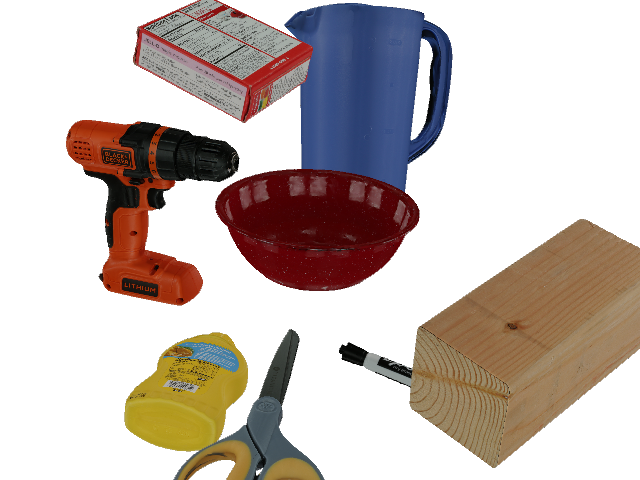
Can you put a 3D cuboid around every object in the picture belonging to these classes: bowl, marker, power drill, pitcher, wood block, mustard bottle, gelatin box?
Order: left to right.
[{"bbox_3d":[-0.164,-0.029,1.085,0.185,0.188,0.057,11,29,21],"label":"power drill"},{"bbox_3d":[-0.128,0.146,1.118,0.096,0.058,0.191,9,23,9],"label":"mustard bottle"},{"bbox_3d":[-0.061,-0.116,0.675,0.089,0.030,0.073,28,40,18],"label":"gelatin box"},{"bbox_3d":[-0.003,-0.004,0.850,0.162,0.055,0.162,2,24,-1],"label":"bowl"},{"bbox_3d":[0.049,-0.129,1.144,0.149,0.243,0.144,5,8,23],"label":"pitcher"},{"bbox_3d":[0.074,0.130,1.054,0.121,0.020,0.020,21,5,14],"label":"marker"},{"bbox_3d":[0.176,0.075,0.852,0.205,0.090,0.091,-29,46,-33],"label":"wood block"}]

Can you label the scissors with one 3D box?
[{"bbox_3d":[-0.018,0.115,0.645,0.096,0.016,0.201,15,30,20],"label":"scissors"}]
